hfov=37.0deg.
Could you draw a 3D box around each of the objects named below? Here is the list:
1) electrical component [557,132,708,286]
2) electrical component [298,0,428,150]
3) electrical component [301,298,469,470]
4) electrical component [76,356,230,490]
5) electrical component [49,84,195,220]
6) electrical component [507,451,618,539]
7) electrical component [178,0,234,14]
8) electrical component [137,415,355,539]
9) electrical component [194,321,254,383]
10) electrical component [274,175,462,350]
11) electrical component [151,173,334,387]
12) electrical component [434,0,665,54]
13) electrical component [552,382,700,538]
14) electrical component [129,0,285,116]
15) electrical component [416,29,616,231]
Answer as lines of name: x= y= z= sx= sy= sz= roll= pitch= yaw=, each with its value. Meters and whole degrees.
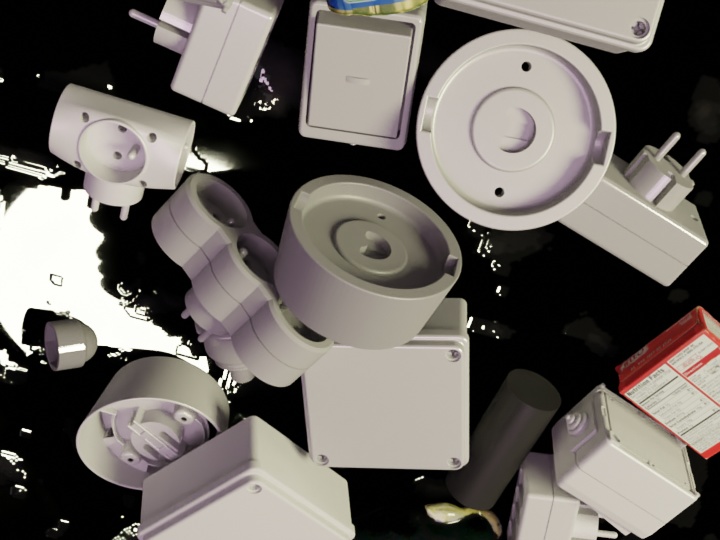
electrical component: x=0.169 y=-0.047 z=0.631 sx=0.083 sy=0.047 sz=0.075 roll=30 pitch=120 yaw=-12
electrical component: x=0.001 y=-0.109 z=0.602 sx=0.062 sy=0.061 sz=0.096 roll=8 pitch=123 yaw=1
electrical component: x=0.019 y=0.076 z=0.719 sx=0.109 sy=0.056 sz=0.108 roll=0 pitch=122 yaw=6
electrical component: x=-0.142 y=0.111 z=0.754 sx=0.099 sy=0.064 sz=0.099 roll=3 pitch=122 yaw=4
electrical component: x=-0.147 y=-0.065 z=0.656 sx=0.077 sy=0.044 sz=0.079 roll=17 pitch=123 yaw=-4
electrical component: x=0.150 y=0.181 z=0.777 sx=0.076 sy=0.047 sz=0.083 roll=6 pitch=122 yaw=2
electrical component: x=-0.107 y=-0.181 z=0.551 sx=0.096 sy=0.061 sz=0.062 roll=17 pitch=169 yaw=23
electrical component: x=-0.078 y=0.167 z=0.746 sx=0.109 sy=0.056 sz=0.109 roll=-32 pitch=128 yaw=21
electrical component: x=-0.083 y=0.048 z=0.721 sx=0.048 sy=0.048 sz=0.062 roll=-1 pitch=129 yaw=7
electrical component: x=0.000 y=0.000 z=0.647 sx=0.108 sy=0.108 sz=0.060 roll=20 pitch=128 yaw=-6
electrical component: x=-0.083 y=0.015 z=0.668 sx=0.074 sy=0.052 sz=0.138 roll=-42 pitch=78 yaw=27
electrical component: x=0.102 y=-0.173 z=0.533 sx=0.109 sy=0.056 sz=0.108 roll=15 pitch=98 yaw=-3
electrical component: x=0.172 y=0.129 z=0.733 sx=0.096 sy=0.061 sz=0.061 roll=33 pitch=120 yaw=-14
electrical component: x=-0.091 y=-0.137 z=0.603 sx=0.077 sy=0.047 sz=0.065 roll=23 pitch=121 yaw=-8
electrical component: x=0.083 y=-0.080 z=0.606 sx=0.108 sy=0.060 sz=0.108 roll=0 pitch=101 yaw=-1
